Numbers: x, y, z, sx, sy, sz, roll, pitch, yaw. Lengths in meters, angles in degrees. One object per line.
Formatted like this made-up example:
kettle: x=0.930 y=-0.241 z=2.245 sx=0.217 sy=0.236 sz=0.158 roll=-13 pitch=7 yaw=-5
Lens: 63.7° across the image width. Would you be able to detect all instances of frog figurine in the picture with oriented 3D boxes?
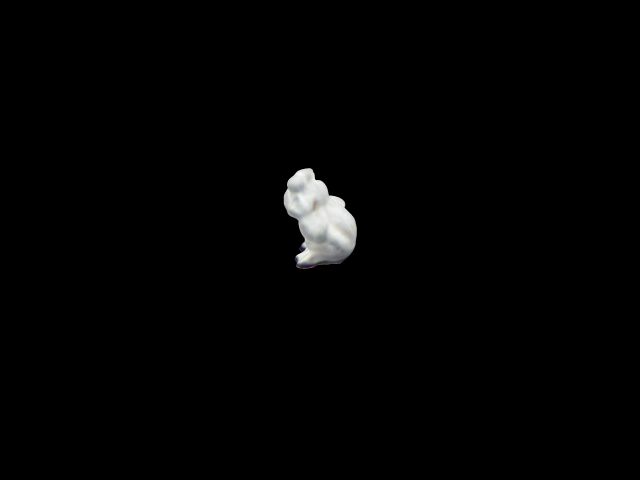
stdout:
frog figurine: x=0.003 y=-0.043 z=0.850 sx=0.123 sy=0.157 sz=0.139 roll=10 pitch=25 yaw=22
